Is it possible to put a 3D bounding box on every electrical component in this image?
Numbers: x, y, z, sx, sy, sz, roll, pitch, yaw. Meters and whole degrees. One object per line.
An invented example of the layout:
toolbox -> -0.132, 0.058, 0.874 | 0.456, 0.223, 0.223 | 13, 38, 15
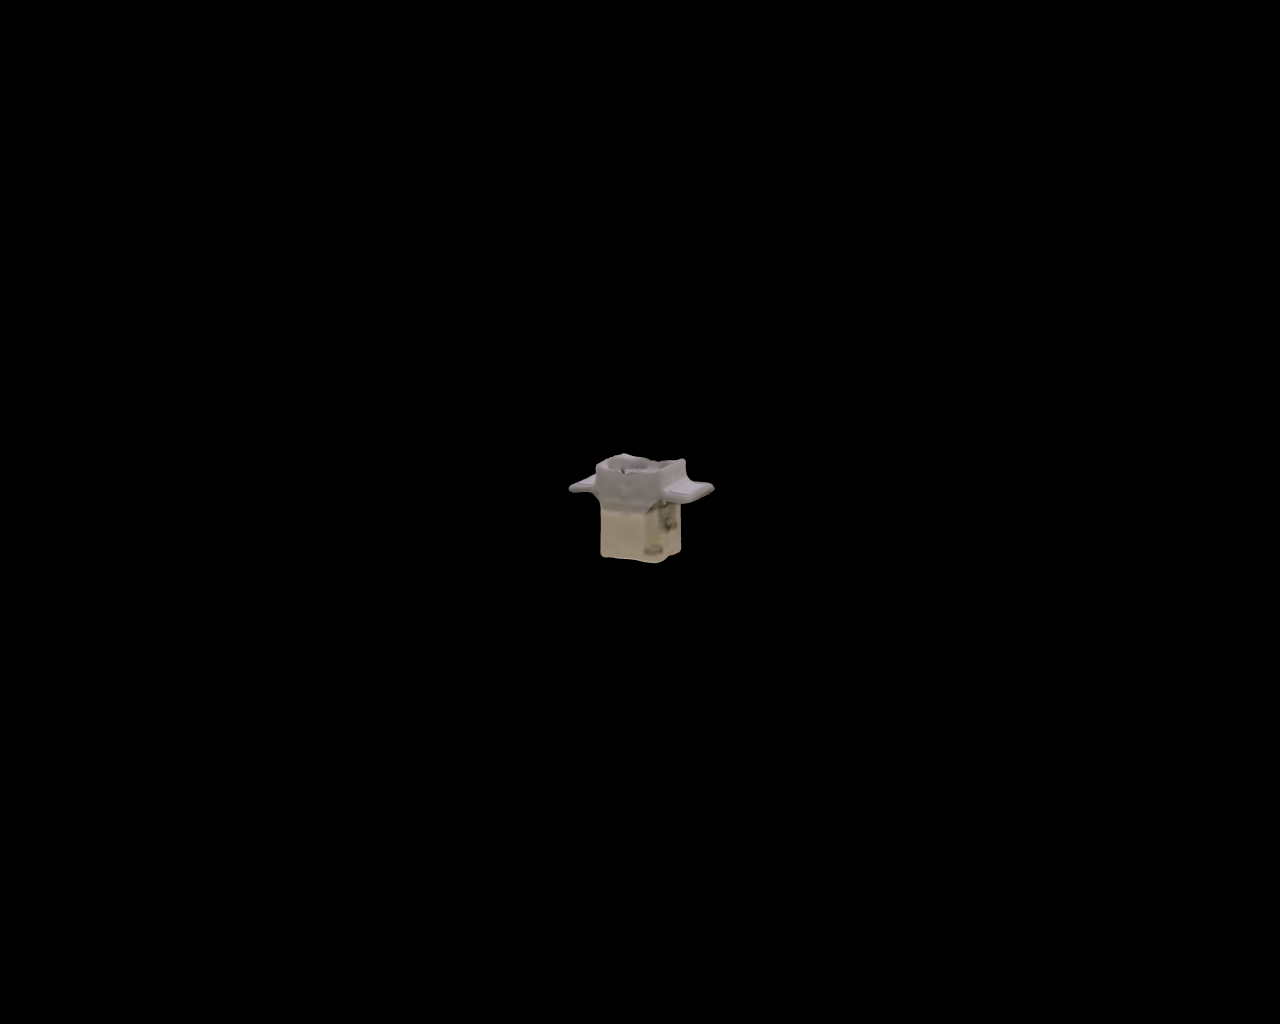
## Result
electrical component -> 0.001, -0.003, 0.650 | 0.081, 0.063, 0.042 | 7, 16, 26
